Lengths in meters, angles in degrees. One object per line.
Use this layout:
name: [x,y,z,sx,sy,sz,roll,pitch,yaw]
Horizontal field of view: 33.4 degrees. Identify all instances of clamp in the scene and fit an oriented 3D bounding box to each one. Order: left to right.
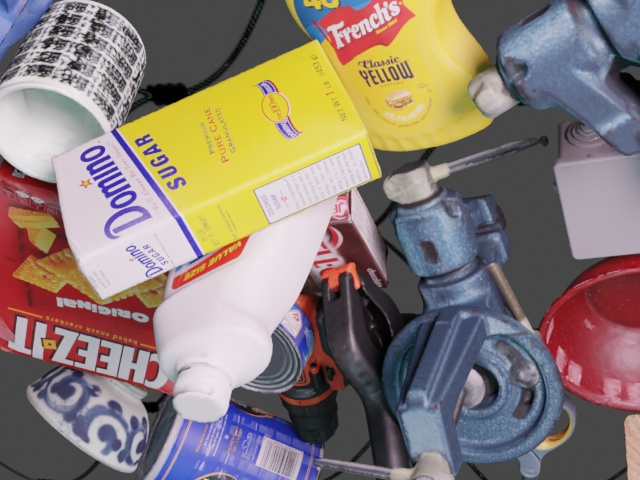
clamp: [0.044,0.102,0.763,0.039,0.120,0.171,-25,105,29]

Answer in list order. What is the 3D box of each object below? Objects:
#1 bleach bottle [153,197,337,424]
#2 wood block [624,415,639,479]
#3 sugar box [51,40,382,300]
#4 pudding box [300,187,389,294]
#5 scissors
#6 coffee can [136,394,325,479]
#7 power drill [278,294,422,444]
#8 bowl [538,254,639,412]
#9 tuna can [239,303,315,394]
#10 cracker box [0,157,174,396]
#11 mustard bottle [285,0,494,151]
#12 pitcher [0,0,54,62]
bleach bottle: [-0.039,-0.001,0.649,0.103,0.250,0.068,-15,130,26]
wood block: [0.301,0.219,0.874,0.090,0.091,0.206,-4,151,17]
sugar box: [-0.063,-0.043,0.618,0.176,0.093,0.048,-23,138,-2]
pudding box: [-0.005,0.001,0.775,0.090,0.039,0.113,-5,154,17]
scissors: [0.174,0.198,0.973,0.096,0.016,0.202,13,136,2]
coffee can: [-0.081,0.197,0.966,0.140,0.102,0.103,25,135,-13]
power drill: [0.051,0.109,0.879,0.188,0.057,0.184,0,134,13]
bowl: [0.242,0.058,0.787,0.162,0.055,0.162,6,136,6]
tuna can: [-0.048,0.076,0.820,0.086,0.033,0.086,14,131,16]
cracker box: [-0.166,0.023,0.831,0.164,0.072,0.214,16,137,-4]
mustard bottle: [0.032,-0.140,0.631,0.096,0.058,0.191,-6,134,32]
pitcher: [-0.254,-0.198,0.582,0.242,0.145,0.149,34,135,-17]
